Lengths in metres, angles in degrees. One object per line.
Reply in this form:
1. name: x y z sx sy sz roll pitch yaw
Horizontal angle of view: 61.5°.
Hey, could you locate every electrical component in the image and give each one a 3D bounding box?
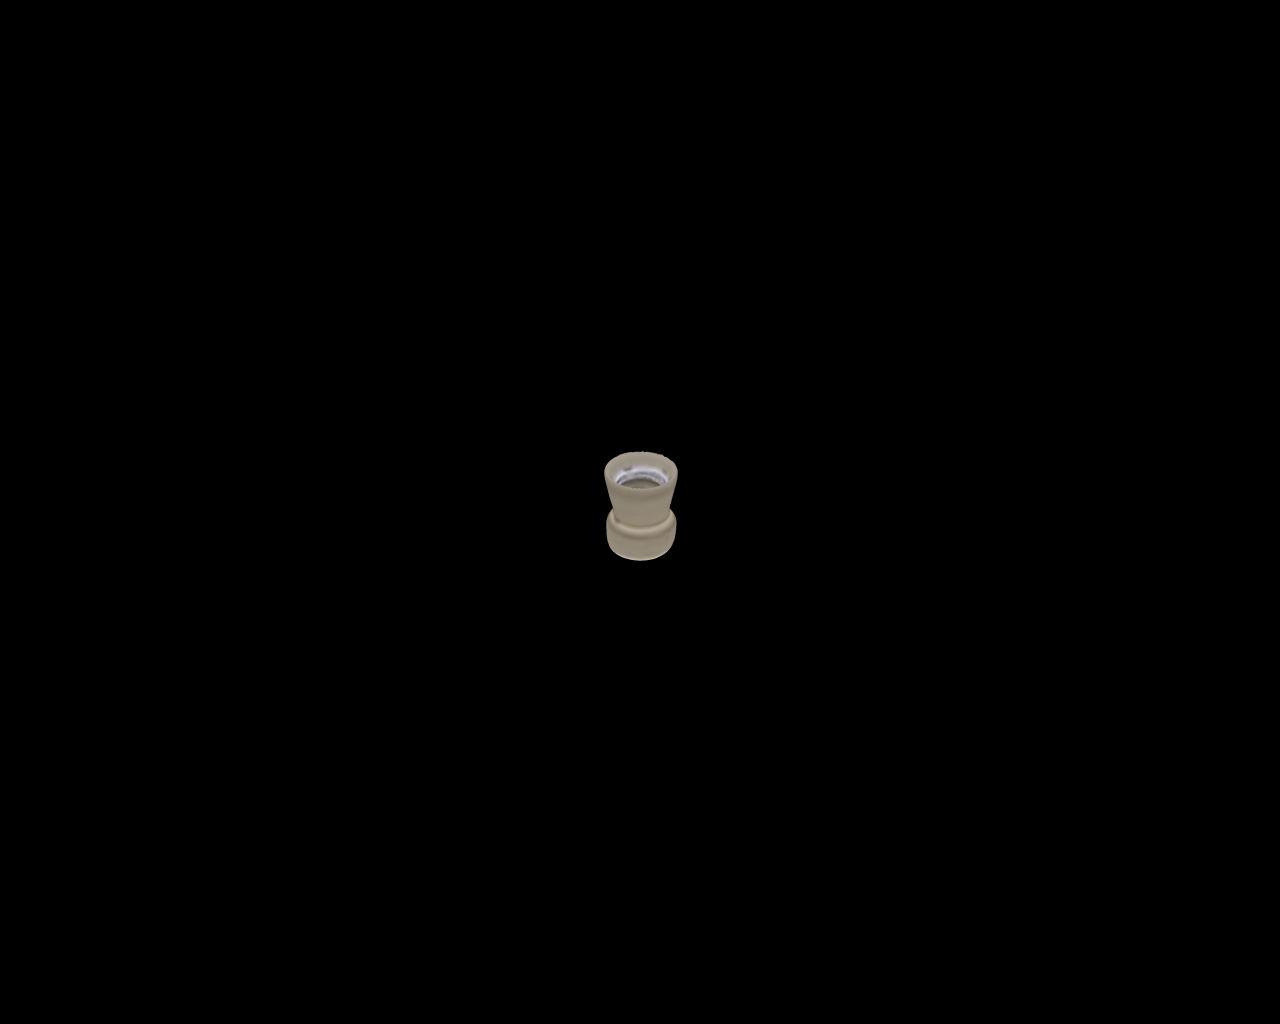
1. electrical component: 0.001 -0.003 0.650 0.045 0.055 0.045 0 34 0
